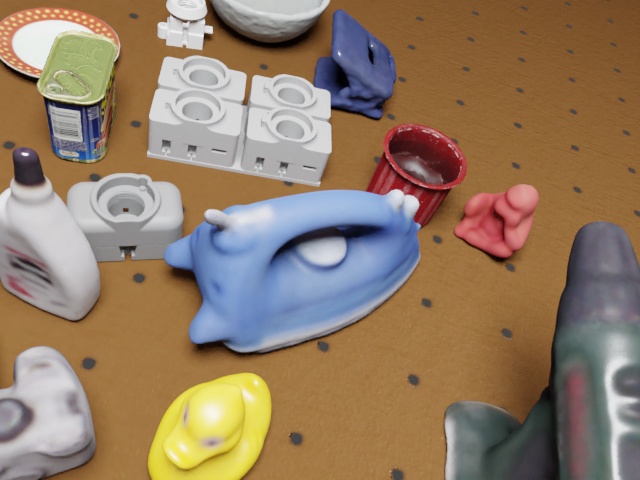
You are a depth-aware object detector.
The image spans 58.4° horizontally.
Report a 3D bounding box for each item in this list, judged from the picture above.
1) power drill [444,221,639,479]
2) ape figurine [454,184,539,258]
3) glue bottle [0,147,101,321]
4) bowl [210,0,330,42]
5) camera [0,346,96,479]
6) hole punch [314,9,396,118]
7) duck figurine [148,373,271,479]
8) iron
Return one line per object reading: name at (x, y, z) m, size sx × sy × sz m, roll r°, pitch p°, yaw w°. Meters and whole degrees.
power drill at (0.167, 0.127, 0.417) m, size 0.076 × 0.208 × 0.229 m, roll 14°, pitch 51°, yaw -8°
ape figurine at (0.201, -0.026, 0.620) m, size 0.076 × 0.092 × 0.077 m, roll -5°, pitch 56°, yaw -22°
glue bottle at (-0.203, -0.005, 0.416) m, size 0.078 × 0.173 × 0.037 m, roll 22°, pitch 50°, yaw -1°
bowl at (-0.074, -0.314, 0.758) m, size 0.168 × 0.074 × 0.167 m, roll 9°, pitch 52°, yaw -12°
camera at (-0.235, 0.096, 0.375) m, size 0.143 × 0.101 × 0.136 m, roll -13°, pitch 59°, yaw -26°
hole punch at (0.050, -0.223, 0.720) m, size 0.101 × 0.091 × 0.108 m, roll 11°, pitch 51°, yaw -11°
duck figurine at (-0.074, 0.130, 0.413) m, size 0.077 × 0.086 × 0.105 m, roll 40°, pitch 52°, yaw 13°
iron at (0.005, 0.002, 0.501) m, size 0.259 × 0.141 × 0.118 m, roll -12°, pitch 59°, yaw -26°
